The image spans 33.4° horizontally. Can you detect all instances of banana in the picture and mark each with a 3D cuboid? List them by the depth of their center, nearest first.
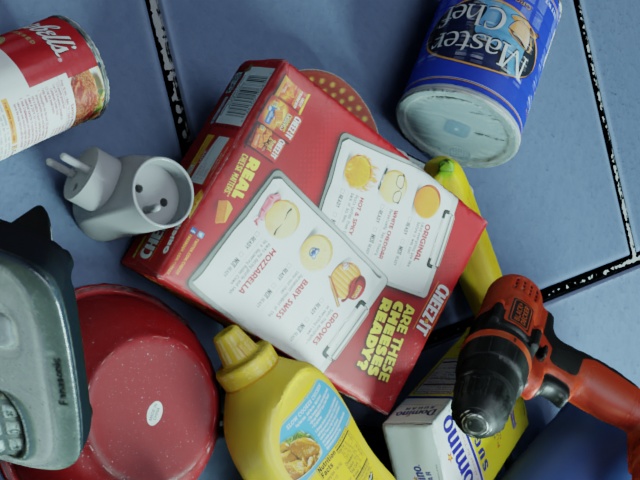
[{"bbox_3d":[0.119,0.004,0.873,0.069,0.037,0.197,-85,154,-56],"label":"banana"}]

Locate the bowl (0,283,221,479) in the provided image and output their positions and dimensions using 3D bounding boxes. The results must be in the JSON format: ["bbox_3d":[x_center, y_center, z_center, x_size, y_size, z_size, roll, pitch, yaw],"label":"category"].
[{"bbox_3d":[-0.118,0.106,0.664,0.161,0.055,0.162,7,80,-39],"label":"bowl"}]

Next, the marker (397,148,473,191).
[{"bbox_3d":[0.079,-0.057,0.876,0.120,0.020,0.020,24,69,-35],"label":"marker"}]

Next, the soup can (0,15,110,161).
[{"bbox_3d":[-0.185,-0.084,0.628,0.102,0.069,0.068,-33,104,-38],"label":"soup can"}]

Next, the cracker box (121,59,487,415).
[{"bbox_3d":[-0.005,0.001,0.743,0.213,0.072,0.164,35,79,-32],"label":"cracker box"}]

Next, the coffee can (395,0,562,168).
[{"bbox_3d":[0.132,-0.145,0.878,0.102,0.103,0.140,37,61,-30],"label":"coffee can"}]

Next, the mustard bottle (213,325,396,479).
[{"bbox_3d":[-0.010,0.137,0.690,0.191,0.058,0.096,58,38,-11],"label":"mustard bottle"}]

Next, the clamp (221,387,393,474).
[{"bbox_3d":[0.014,0.190,0.764,0.209,0.036,0.164,18,62,-41],"label":"clamp"}]

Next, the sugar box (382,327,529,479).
[{"bbox_3d":[0.109,0.141,0.814,0.176,0.048,0.093,-38,118,-58],"label":"sugar box"}]

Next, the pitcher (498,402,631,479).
[{"bbox_3d":[0.194,0.232,0.839,0.149,0.145,0.242,48,43,14],"label":"pitcher"}]

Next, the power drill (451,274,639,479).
[{"bbox_3d":[0.185,0.120,0.775,0.187,0.057,0.184,36,34,-1],"label":"power drill"}]
